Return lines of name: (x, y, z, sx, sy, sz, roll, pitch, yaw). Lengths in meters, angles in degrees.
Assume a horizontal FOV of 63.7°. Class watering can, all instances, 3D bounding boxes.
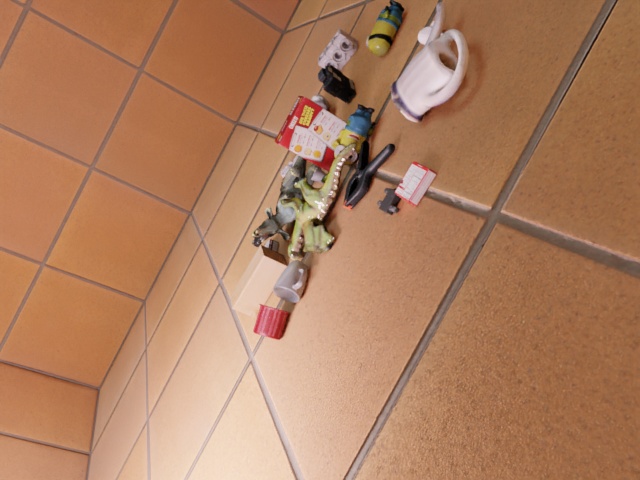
watering can: (0.272, -0.436, 1.281, 0.220, 0.103, 0.356, -44, 31, 38)

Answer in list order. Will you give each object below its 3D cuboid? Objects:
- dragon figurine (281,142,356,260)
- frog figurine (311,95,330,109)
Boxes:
dragon figurine: (0.005, -0.075, 1.491, 0.403, 0.122, 0.248, -44, 50, 43)
frog figurine: (-0.018, -0.490, 1.912, 0.134, 0.122, 0.163, 116, 154, -56)
